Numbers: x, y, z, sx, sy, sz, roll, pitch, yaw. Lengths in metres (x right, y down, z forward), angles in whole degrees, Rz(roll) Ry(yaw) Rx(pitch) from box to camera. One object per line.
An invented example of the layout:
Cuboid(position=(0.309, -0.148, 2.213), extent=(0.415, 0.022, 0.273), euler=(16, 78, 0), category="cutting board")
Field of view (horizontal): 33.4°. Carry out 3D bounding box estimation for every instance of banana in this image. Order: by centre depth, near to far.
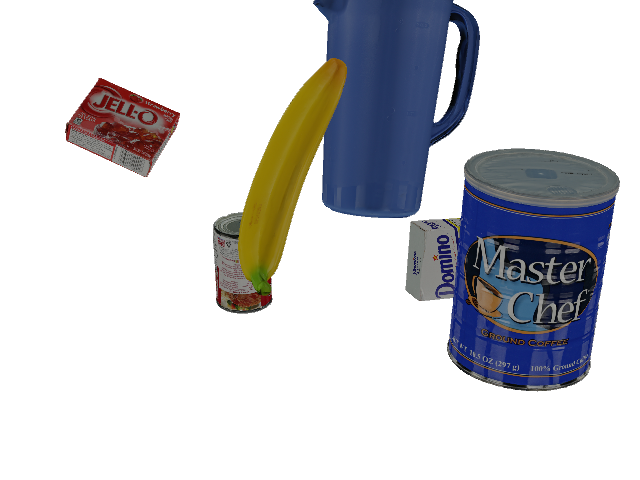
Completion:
Cuboid(position=(-0.025, -0.046, 0.823), extent=(0.037, 0.197, 0.070), euler=(27, -19, -33), category="banana")

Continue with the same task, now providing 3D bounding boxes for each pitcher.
Cuboid(position=(0.075, -0.150, 1.149), extent=(0.149, 0.243, 0.144), euler=(9, 10, 25), category="pitcher")

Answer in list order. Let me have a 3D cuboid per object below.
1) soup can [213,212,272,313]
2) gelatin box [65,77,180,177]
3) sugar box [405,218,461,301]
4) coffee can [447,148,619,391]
Cuboid(position=(-0.092, 0.026, 1.264), extent=(0.068, 0.102, 0.068), euler=(0, 25, 0), category="soup can")
Cuboid(position=(-0.192, -0.111, 1.038), extent=(0.089, 0.073, 0.030), euler=(25, -41, -2), category="gelatin box")
Cuboid(position=(0.194, 0.019, 1.301), extent=(0.176, 0.093, 0.048), euler=(-6, 21, -22), category="sugar box")
Cuboid(position=(0.145, 0.018, 0.740), extent=(0.103, 0.140, 0.103), euler=(2, 22, -1), category="coffee can")
